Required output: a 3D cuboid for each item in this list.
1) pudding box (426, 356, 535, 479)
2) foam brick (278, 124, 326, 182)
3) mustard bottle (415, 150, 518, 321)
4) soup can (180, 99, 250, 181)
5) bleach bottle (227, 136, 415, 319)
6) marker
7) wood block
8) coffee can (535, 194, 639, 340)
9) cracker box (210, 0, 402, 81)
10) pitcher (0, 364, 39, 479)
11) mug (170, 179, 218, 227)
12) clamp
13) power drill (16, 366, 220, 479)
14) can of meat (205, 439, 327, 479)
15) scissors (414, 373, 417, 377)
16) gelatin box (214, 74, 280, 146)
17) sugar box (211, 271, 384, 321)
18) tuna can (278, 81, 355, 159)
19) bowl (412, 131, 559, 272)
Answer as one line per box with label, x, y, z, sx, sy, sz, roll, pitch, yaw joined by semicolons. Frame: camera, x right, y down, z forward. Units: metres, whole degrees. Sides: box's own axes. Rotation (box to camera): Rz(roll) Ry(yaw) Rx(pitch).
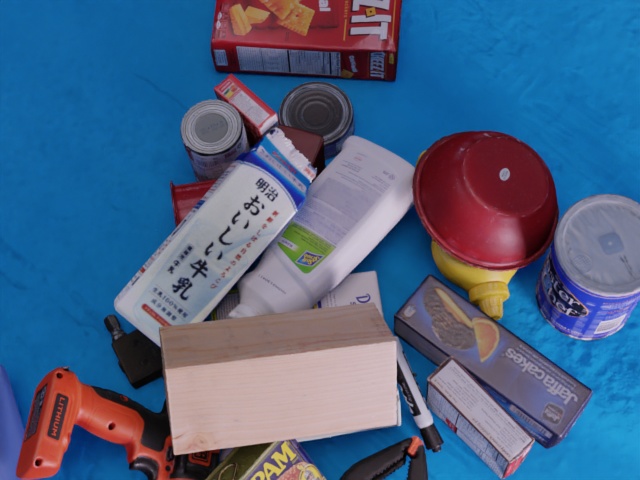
pudding box;0.152;0.173;1.028;0.039;0.090;0.113;-42;71;-13
foam brick;-0.027;-0.080;1.152;0.051;0.078;0.053;18;69;9
mustard bottle;0.163;-0.007;1.119;0.096;0.058;0.191;-5;66;-11
soup can;-0.110;-0.098;1.152;0.068;0.102;0.068;-1;67;3
bleach bottle;-0.007;0.001;1.090;0.103;0.068;0.250;29;59;28
marker;0.092;0.154;1.055;0.020;0.020;0.121;-24;91;-7
wood block;-0.039;0.125;0.986;0.206;0.091;0.090;-6;22;-10
coffee can;0.273;0.030;1.053;0.103;0.140;0.103;-1;67;3
cracker box;-0.012;-0.276;1.237;0.214;0.072;0.164;4;68;4
pitcher;-0.338;0.243;1.015;0.149;0.145;0.243;-7;60;-28
mug;-0.110;-0.011;1.129;0.081;0.093;0.117;-9;92;-6
clamp;0.032;0.276;1.021;0.165;0.036;0.210;21;67;19
power drill;-0.185;0.208;1.007;0.187;0.057;0.184;21;53;-25
can of meat;-0.049;0.234;1.007;0.102;0.058;0.084;-45;108;-30
scissors;-0.012;0.146;1.069;0.201;0.096;0.016;15;34;-17
gelatin box;-0.076;-0.132;1.171;0.030;0.089;0.073;-43;71;-11
sugar box;-0.022;0.091;1.099;0.176;0.048;0.093;-6;68;-3
tuna can;-0.004;-0.135;1.198;0.086;0.034;0.086;-1;67;3
bowl;0.178;-0.052;1.079;0.162;0.055;0.162;6;64;-13
